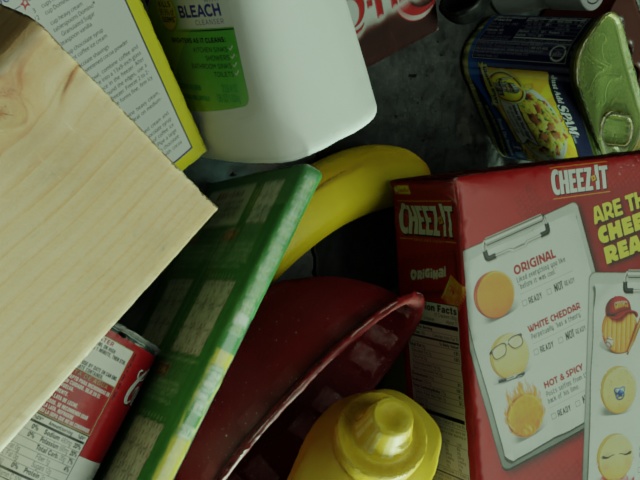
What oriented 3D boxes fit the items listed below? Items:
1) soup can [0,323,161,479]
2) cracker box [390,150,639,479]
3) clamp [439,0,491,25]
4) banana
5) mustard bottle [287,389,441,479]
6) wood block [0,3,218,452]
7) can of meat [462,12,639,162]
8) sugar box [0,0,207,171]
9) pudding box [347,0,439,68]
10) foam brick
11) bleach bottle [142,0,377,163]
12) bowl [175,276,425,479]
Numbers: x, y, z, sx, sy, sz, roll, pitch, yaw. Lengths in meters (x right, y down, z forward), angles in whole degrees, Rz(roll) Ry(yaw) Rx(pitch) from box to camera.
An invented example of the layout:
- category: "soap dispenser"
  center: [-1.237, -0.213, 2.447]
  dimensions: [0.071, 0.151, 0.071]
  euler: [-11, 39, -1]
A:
- category: "soup can"
  center: [-0.118, 0.075, 0.430]
  dimensions: [0.068, 0.069, 0.102]
  euler: [40, 71, -45]
- category: "cracker box"
  center: [0.128, 0.063, 0.585]
  dimensions: [0.163, 0.072, 0.214]
  euler: [-8, 96, -29]
- category: "clamp"
  center: [0.108, -0.186, 0.603]
  dimensions: [0.171, 0.039, 0.120]
  euler: [-18, 116, -49]
- category: "banana"
  center: [-0.004, -0.009, 0.561]
  dimensions: [0.197, 0.037, 0.070]
  euler: [-38, 154, -32]
- category: "mustard bottle"
  center: [0.015, 0.124, 0.525]
  dimensions: [0.096, 0.058, 0.192]
  euler: [-38, 161, -29]
- category: "wood block"
  center: [-0.146, 0.028, 0.335]
  dimensions: [0.206, 0.090, 0.090]
  euler: [-50, 128, -10]
- category: "can of meat"
  center: [0.145, -0.091, 0.663]
  dimensions: [0.057, 0.084, 0.102]
  euler: [-52, 133, -26]
- category: "sugar box"
  center: [-0.118, -0.085, 0.406]
  dimensions: [0.093, 0.048, 0.176]
  euler: [-41, 125, -30]
- category: "pudding box"
  center: [0.012, -0.134, 0.539]
  dimensions: [0.113, 0.039, 0.090]
  euler: [-33, 123, -38]
- category: "foam brick"
  center: [0.186, -0.130, 0.722]
  dimensions: [0.053, 0.051, 0.078]
  euler: [-59, 135, -19]
- category: "bleach bottle"
  center: [-0.052, -0.158, 0.433]
  dimensions: [0.068, 0.103, 0.251]
  euler: [-30, 115, -31]
- category: "bowl"
  center: [-0.022, 0.071, 0.512]
  dimensions: [0.162, 0.055, 0.162]
  euler: [-44, 164, -17]
